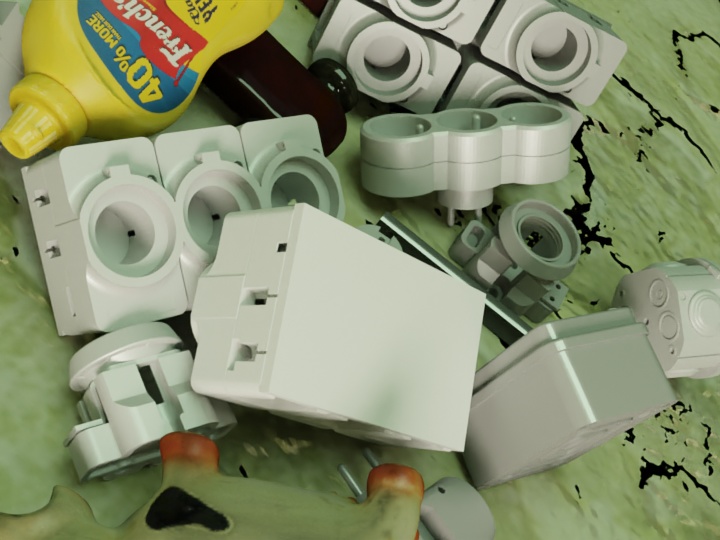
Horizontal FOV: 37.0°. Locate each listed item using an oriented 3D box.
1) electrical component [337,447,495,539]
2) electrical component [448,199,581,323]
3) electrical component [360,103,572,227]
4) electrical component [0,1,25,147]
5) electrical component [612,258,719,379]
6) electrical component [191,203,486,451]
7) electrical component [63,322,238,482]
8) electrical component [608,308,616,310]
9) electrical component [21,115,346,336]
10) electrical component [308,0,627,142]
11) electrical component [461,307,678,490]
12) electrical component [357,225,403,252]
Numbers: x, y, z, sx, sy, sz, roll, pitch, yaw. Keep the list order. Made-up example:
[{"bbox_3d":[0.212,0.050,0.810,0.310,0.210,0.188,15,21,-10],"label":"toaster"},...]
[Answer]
[{"bbox_3d":[0.019,0.129,0.555,0.077,0.043,0.079,-26,74,-39],"label":"electrical component"},{"bbox_3d":[0.105,-0.009,0.691,0.078,0.057,0.058,38,48,-2],"label":"electrical component"},{"bbox_3d":[0.069,-0.063,0.702,0.138,0.073,0.052,-6,27,-9],"label":"electrical component"},{"bbox_3d":[-0.196,-0.104,0.573,0.081,0.042,0.063,49,60,-50],"label":"electrical component"},{"bbox_3d":[0.208,0.033,0.708,0.051,0.080,0.080,-2,60,-25],"label":"electrical component"},{"bbox_3d":[-0.008,0.034,0.548,0.150,0.062,0.089,25,70,-46],"label":"electrical component"},{"bbox_3d":[-0.107,0.062,0.520,0.078,0.058,0.057,-13,69,-36],"label":"electrical component"},{"bbox_3d":[0.154,0.050,0.686,0.040,0.046,0.040,15,53,-21],"label":"electrical component"},{"bbox_3d":[-0.087,-0.026,0.567,0.150,0.062,0.089,-14,93,-36],"label":"electrical component"},{"bbox_3d":[0.072,-0.152,0.727,0.186,0.105,0.060,23,24,-15],"label":"electrical component"},{"bbox_3d":[0.108,0.072,0.600,0.078,0.113,0.057,-7,66,-34],"label":"electrical component"},{"bbox_3d":[0.000,0.000,0.631,0.040,0.046,0.040,15,53,-20],"label":"electrical component"}]
